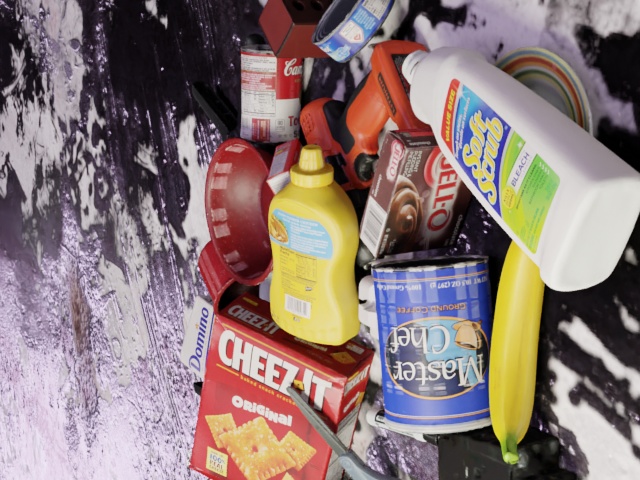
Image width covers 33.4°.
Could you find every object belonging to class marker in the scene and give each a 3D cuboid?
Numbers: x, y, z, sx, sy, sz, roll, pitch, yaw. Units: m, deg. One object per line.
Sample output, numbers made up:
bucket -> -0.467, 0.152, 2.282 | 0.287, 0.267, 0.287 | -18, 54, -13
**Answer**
marker -> 0.087, 0.184, 1.050 | 0.121, 0.020, 0.020 | 5, 100, 58

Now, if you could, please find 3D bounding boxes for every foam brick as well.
foam brick -> -0.013, -0.219, 1.076 | 0.053, 0.078, 0.051 | 64, 143, 25

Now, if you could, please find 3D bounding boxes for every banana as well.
banana -> 0.164, 0.080, 0.869 | 0.070, 0.037, 0.198 | 155, 120, -80

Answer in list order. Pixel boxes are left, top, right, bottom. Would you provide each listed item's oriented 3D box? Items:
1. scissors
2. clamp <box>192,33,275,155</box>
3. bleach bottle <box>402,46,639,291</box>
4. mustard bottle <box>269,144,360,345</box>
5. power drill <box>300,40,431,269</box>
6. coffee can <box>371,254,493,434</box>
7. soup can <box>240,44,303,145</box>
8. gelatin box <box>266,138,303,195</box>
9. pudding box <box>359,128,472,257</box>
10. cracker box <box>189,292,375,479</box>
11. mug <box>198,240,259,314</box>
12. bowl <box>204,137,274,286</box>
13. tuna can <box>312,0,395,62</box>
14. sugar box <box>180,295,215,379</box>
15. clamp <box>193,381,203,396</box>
scissors -> 0.046, 0.223, 1.060 | 0.096, 0.016, 0.202 | -23, 100, 45
clamp -> -0.085, -0.127, 1.250 | 0.165, 0.036, 0.210 | -36, 67, 55
bleach bottle -> 0.139, -0.073, 0.833 | 0.251, 0.068, 0.103 | 50, 136, 43
mustard bottle -> -0.006, 0.001, 1.028 | 0.096, 0.058, 0.192 | 19, 122, 38
power drill -> 0.052, -0.086, 1.015 | 0.188, 0.057, 0.184 | -44, 61, 52
coffee can -> 0.101, 0.088, 0.927 | 0.103, 0.102, 0.140 | 0, 96, 59
soup can -> -0.054, -0.159, 1.163 | 0.069, 0.068, 0.102 | 25, 117, 54
gelatin box -> -0.018, -0.048, 1.091 | 0.089, 0.030, 0.073 | 58, -158, -26
pudding box -> 0.089, -0.043, 0.933 | 0.039, 0.089, 0.114 | 52, 138, 42
cracker box -> -0.047, 0.187, 1.154 | 0.164, 0.072, 0.214 | 23, 121, 20
mug -> -0.085, 0.034, 1.247 | 0.117, 0.093, 0.081 | -45, 47, 15
bowl -> -0.065, -0.034, 1.164 | 0.162, 0.055, 0.162 | 19, 114, 53
tuna can -> 0.032, -0.210, 1.004 | 0.086, 0.033, 0.086 | -46, 21, 23
sugar box -> -0.099, 0.142, 1.288 | 0.176, 0.048, 0.093 | 28, 107, 42
clamp -> -0.104, 0.191, 1.346 | 0.172, 0.039, 0.120 | 44, 130, 42
